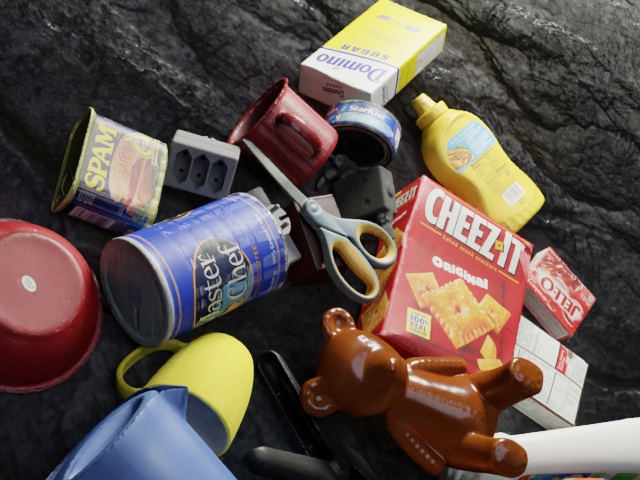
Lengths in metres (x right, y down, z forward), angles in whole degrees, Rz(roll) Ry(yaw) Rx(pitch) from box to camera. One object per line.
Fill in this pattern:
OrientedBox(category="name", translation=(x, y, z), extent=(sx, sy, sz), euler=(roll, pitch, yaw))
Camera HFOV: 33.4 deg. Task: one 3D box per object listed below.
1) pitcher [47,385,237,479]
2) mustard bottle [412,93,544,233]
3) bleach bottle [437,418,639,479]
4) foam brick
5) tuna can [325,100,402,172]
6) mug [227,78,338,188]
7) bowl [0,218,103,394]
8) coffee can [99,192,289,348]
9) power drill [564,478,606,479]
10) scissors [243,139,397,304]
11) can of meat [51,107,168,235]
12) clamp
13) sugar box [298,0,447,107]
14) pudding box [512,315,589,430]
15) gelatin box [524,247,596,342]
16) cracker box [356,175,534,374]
OrientedBox(category="pitcher", translation=(-0.112, 0.252, 0.863), extent=(0.243, 0.149, 0.144), euler=(48, 33, -9))
OrientedBox(category="mustard bottle", translation=(0.174, -0.092, 1.247), extent=(0.096, 0.058, 0.191), euler=(-40, 93, -33))
OrientedBox(category="bleach bottle", translation=(0.231, 0.231, 1.118), extent=(0.250, 0.103, 0.068), euler=(1, 64, -24))
OrientedBox(category="foam brick", translation=(-0.007, 0.001, 1.089), extent=(0.052, 0.051, 0.078), euler=(-11, 75, -36))
OrientedBox(category="tuna can", translation=(0.043, -0.111, 1.153), extent=(0.086, 0.086, 0.033), euler=(29, 57, -19))
OrientedBox(category="mug", translation=(-0.032, -0.105, 1.087), extent=(0.081, 0.117, 0.093), euler=(41, 75, -17))
OrientedBox(category="bowl", translation=(-0.252, 0.046, 0.906), extent=(0.161, 0.055, 0.162), euler=(14, 61, -27))
OrientedBox(category="coffee can", translation=(-0.114, 0.025, 0.974), extent=(0.140, 0.103, 0.103), euler=(-24, 82, -39))
OrientedBox(category="power drill", translation=(0.274, 0.326, 1.055), extent=(0.187, 0.057, 0.184), euler=(59, 32, -56))
OrientedBox(category="scissors", translation=(0.008, -0.030, 1.069), extent=(0.096, 0.016, 0.202), euler=(-29, 85, -39))
OrientedBox(category="can of meat", translation=(-0.194, -0.060, 0.994), extent=(0.083, 0.058, 0.102), euler=(23, 58, -26))
OrientedBox(category="clamp", translation=(0.003, 0.212, 0.972), extent=(0.210, 0.036, 0.164), euler=(49, 20, -12))
OrientedBox(category="sugar box", translation=(0.062, -0.208, 1.215), extent=(0.093, 0.048, 0.176), euler=(26, 45, 20))
OrientedBox(category="pudding box", translation=(0.241, 0.150, 1.189), extent=(0.113, 0.039, 0.090), euler=(34, 54, -13))
OrientedBox(category="gelatin box", translation=(0.276, 0.064, 1.257), extent=(0.089, 0.030, 0.073), euler=(49, 51, -4))
OrientedBox(category="cracker box", translation=(0.135, 0.060, 1.141), extent=(0.164, 0.072, 0.213), euler=(31, 54, -18))
